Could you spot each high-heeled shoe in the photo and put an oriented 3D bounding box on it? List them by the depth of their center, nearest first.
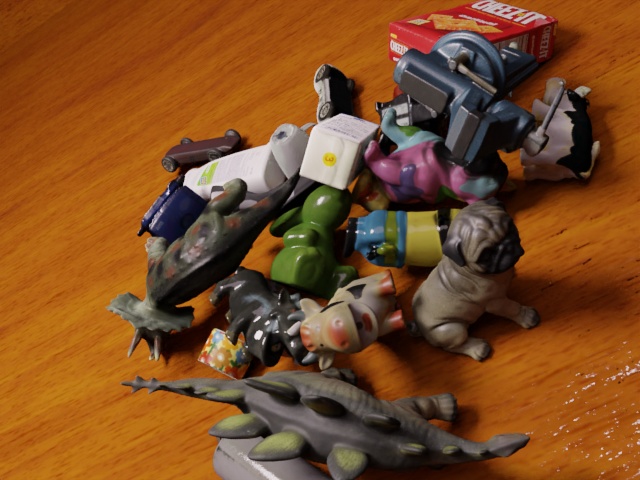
[{"bbox_3d":[-0.095,-0.091,0.934,0.249,0.086,0.145,-37,71,28],"label":"high-heeled shoe"}]

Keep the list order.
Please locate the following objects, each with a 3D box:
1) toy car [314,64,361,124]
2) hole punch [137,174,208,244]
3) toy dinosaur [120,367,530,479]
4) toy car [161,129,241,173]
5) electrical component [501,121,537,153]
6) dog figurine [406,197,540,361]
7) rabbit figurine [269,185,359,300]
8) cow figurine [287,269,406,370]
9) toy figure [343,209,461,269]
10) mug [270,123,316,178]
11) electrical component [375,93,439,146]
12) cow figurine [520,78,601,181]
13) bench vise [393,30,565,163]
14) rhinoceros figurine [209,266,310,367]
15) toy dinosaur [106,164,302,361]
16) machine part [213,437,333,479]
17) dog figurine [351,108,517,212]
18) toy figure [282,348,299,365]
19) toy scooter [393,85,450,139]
[{"bbox_3d":[0.030,-0.259,1.013,0.056,0.073,0.202,-43,38,39],"label":"toy car"},{"bbox_3d":[-0.255,-0.034,1.005,0.092,0.115,0.142,26,74,33],"label":"hole punch"},{"bbox_3d":[-0.014,0.194,0.608,0.472,0.198,0.105,-3,74,30],"label":"toy dinosaur"},{"bbox_3d":[-0.253,-0.188,1.157,0.202,0.053,0.089,-2,38,31],"label":"toy car"},{"bbox_3d":[0.279,-0.161,0.821,0.094,0.021,0.063,-42,46,-2],"label":"electrical component"},{"bbox_3d":[0.156,0.045,0.628,0.172,0.190,0.121,-36,46,7],"label":"dog figurine"},{"bbox_3d":[-0.002,-0.002,0.819,0.159,0.121,0.170,5,73,59],"label":"rabbit figurine"},{"bbox_3d":[0.038,0.092,0.663,0.127,0.195,0.085,-20,90,9],"label":"cow figurine"},{"bbox_3d":[0.123,-0.002,0.727,0.180,0.089,0.082,6,67,5],"label":"toy figure"},{"bbox_3d":[-0.033,-0.164,0.962,0.081,0.107,0.109,29,78,41],"label":"mug"},{"bbox_3d":[0.144,-0.192,0.835,0.119,0.048,0.074,-9,89,47],"label":"electrical component"},{"bbox_3d":[0.343,-0.158,0.748,0.098,0.068,0.167,10,66,31],"label":"cow figurine"},{"bbox_3d":[0.227,-0.204,0.711,0.224,0.128,0.240,30,50,30],"label":"bench vise"},{"bbox_3d":[-0.073,0.108,0.732,0.112,0.073,0.191,-37,43,-12],"label":"rhinoceros figurine"},{"bbox_3d":[-0.180,0.031,0.819,0.405,0.131,0.192,-40,28,24],"label":"toy dinosaur"},{"bbox_3d":[-0.050,0.293,0.652,0.244,0.079,0.079,15,67,39],"label":"machine part"},{"bbox_3d":[0.167,-0.083,0.783,0.219,0.191,0.108,27,56,9],"label":"dog figurine"},{"bbox_3d":[-0.056,0.134,0.786,0.155,0.058,0.064,22,102,37],"label":"toy figure"},{"bbox_3d":[0.194,-0.210,0.879,0.184,0.075,0.135,8,65,31],"label":"toy scooter"}]
